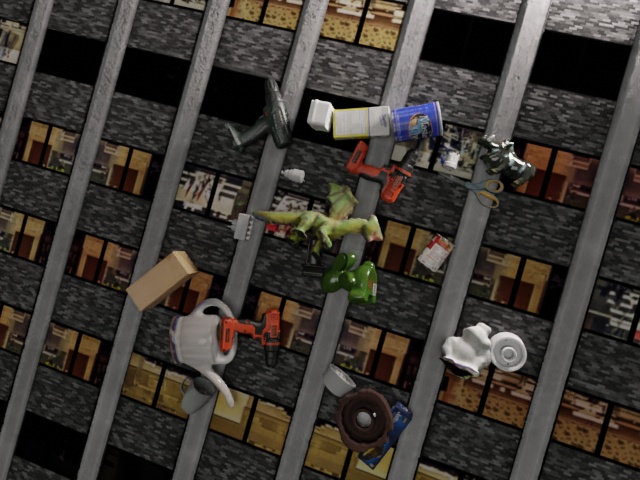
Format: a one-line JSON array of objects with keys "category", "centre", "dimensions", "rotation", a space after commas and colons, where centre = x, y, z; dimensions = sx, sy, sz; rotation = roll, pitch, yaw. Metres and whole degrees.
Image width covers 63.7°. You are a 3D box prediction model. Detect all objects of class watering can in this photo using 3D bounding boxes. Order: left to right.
[{"category": "watering can", "centre": [-0.371, 0.362, 1.648], "dimensions": [0.224, 0.349, 0.104], "rotation": [-3, -3, 11]}]

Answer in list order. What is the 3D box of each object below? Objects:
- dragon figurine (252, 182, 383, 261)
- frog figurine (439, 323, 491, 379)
[{"category": "dragon figurine", "centre": [0.005, -0.080, 1.591], "dimensions": [0.414, 0.246, 0.119], "rotation": [29, -25, 26]}, {"category": "frog figurine", "centre": [0.432, 0.317, 1.504], "dimensions": [0.138, 0.162, 0.120], "rotation": [13, -35, 36]}]
